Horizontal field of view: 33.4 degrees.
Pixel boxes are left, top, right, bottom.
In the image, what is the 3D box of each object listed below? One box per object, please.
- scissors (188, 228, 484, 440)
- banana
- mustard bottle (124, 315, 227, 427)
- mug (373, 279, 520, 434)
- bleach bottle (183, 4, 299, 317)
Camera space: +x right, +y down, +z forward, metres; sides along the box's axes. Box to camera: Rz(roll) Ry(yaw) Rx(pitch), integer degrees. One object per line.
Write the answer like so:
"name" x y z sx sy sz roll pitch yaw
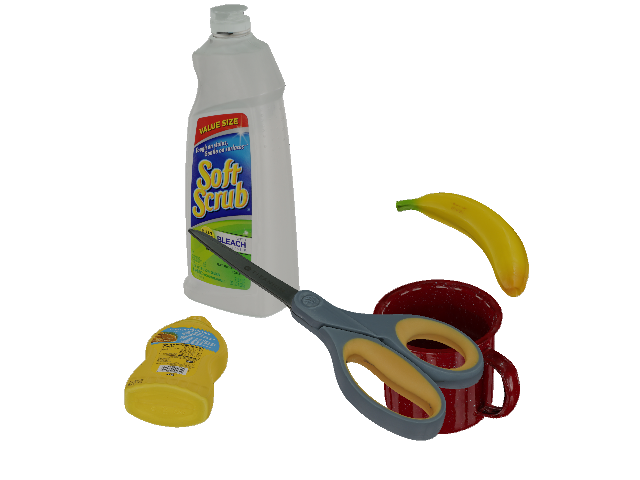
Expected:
"scissors" 0.013 0.039 0.616 0.096 0.016 0.202 -15 43 -33
"banana" 0.159 -0.004 1.081 0.069 0.037 0.198 -34 39 -14
"mustard bottle" -0.159 0.141 1.245 0.096 0.058 0.191 5 25 4
"mug" 0.095 0.091 0.779 0.117 0.081 0.093 22 39 37
"bleach bottle" -0.072 -0.065 0.871 0.103 0.251 0.068 14 29 32
